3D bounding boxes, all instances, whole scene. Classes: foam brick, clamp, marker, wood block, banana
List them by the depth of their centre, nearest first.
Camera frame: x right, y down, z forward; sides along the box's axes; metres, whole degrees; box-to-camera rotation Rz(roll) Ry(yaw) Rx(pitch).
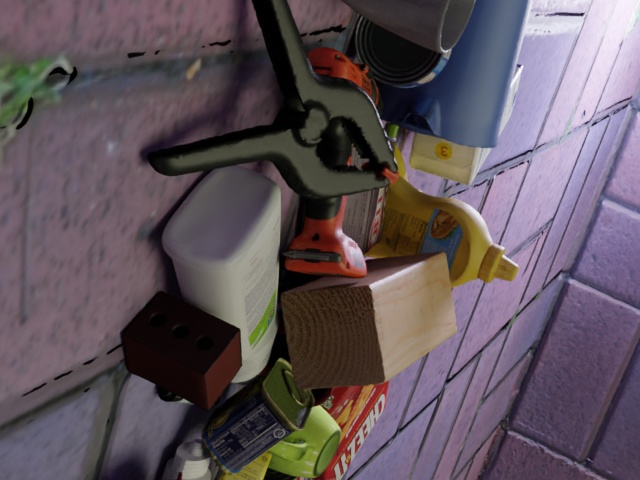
[{"bbox_3d":[-0.023,-0.081,0.788,0.209,0.036,0.164,37,81,-39],"label":"clamp"},{"bbox_3d":[-0.106,0.085,0.827,0.053,0.078,0.051,-53,156,-36],"label":"foam brick"},{"bbox_3d":[-0.114,0.138,0.956,0.020,0.020,0.121,-64,160,-3],"label":"marker"},{"bbox_3d":[0.053,0.073,1.021,0.205,0.091,0.090,-17,99,-64],"label":"wood block"},{"bbox_3d":[-0.007,0.001,1.044,0.120,0.039,0.171,-62,164,-9],"label":"clamp"},{"bbox_3d":[0.093,-0.061,1.228,0.069,0.037,0.197,-60,160,-13],"label":"banana"}]

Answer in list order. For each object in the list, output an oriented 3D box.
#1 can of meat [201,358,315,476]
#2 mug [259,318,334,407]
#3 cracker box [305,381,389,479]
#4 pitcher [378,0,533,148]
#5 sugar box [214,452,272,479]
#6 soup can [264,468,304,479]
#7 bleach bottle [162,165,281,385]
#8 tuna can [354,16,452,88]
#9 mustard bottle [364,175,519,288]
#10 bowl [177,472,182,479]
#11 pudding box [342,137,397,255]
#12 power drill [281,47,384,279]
[{"bbox_3d":[-0.059,0.167,1.008,0.084,0.057,0.102,-38,-176,14],"label":"can of meat"},{"bbox_3d":[-0.019,0.116,1.091,0.117,0.093,0.081,-41,-176,38],"label":"mug"},{"bbox_3d":[0.024,0.195,1.303,0.164,0.072,0.214,-52,158,-32],"label":"cracker box"},{"bbox_3d":[0.144,-0.221,1.046,0.144,0.149,0.243,7,108,-27],"label":"pitcher"},{"bbox_3d":[-0.100,0.286,1.019,0.176,0.048,0.093,-71,-175,-51],"label":"sugar box"},{"bbox_3d":[-0.052,0.274,1.206,0.068,0.069,0.102,-50,156,-37],"label":"soup can"},{"bbox_3d":[-0.073,0.053,0.896,0.102,0.068,0.251,-57,161,-33],"label":"bleach bottle"},{"bbox_3d":[0.077,-0.181,0.967,0.086,0.086,0.033,-69,162,9],"label":"tuna can"},{"bbox_3d":[0.119,-0.003,1.127,0.058,0.192,0.096,-31,142,-59],"label":"mustard bottle"},{"bbox_3d":[-0.157,0.272,0.898,0.162,0.055,0.162,-171,-89,-85],"label":"bowl"},{"bbox_3d":[0.045,-0.047,1.067,0.090,0.039,0.113,-38,135,-74],"label":"pudding box"},{"bbox_3d":[0.016,-0.062,0.928,0.184,0.057,0.187,12,81,-74],"label":"power drill"}]
